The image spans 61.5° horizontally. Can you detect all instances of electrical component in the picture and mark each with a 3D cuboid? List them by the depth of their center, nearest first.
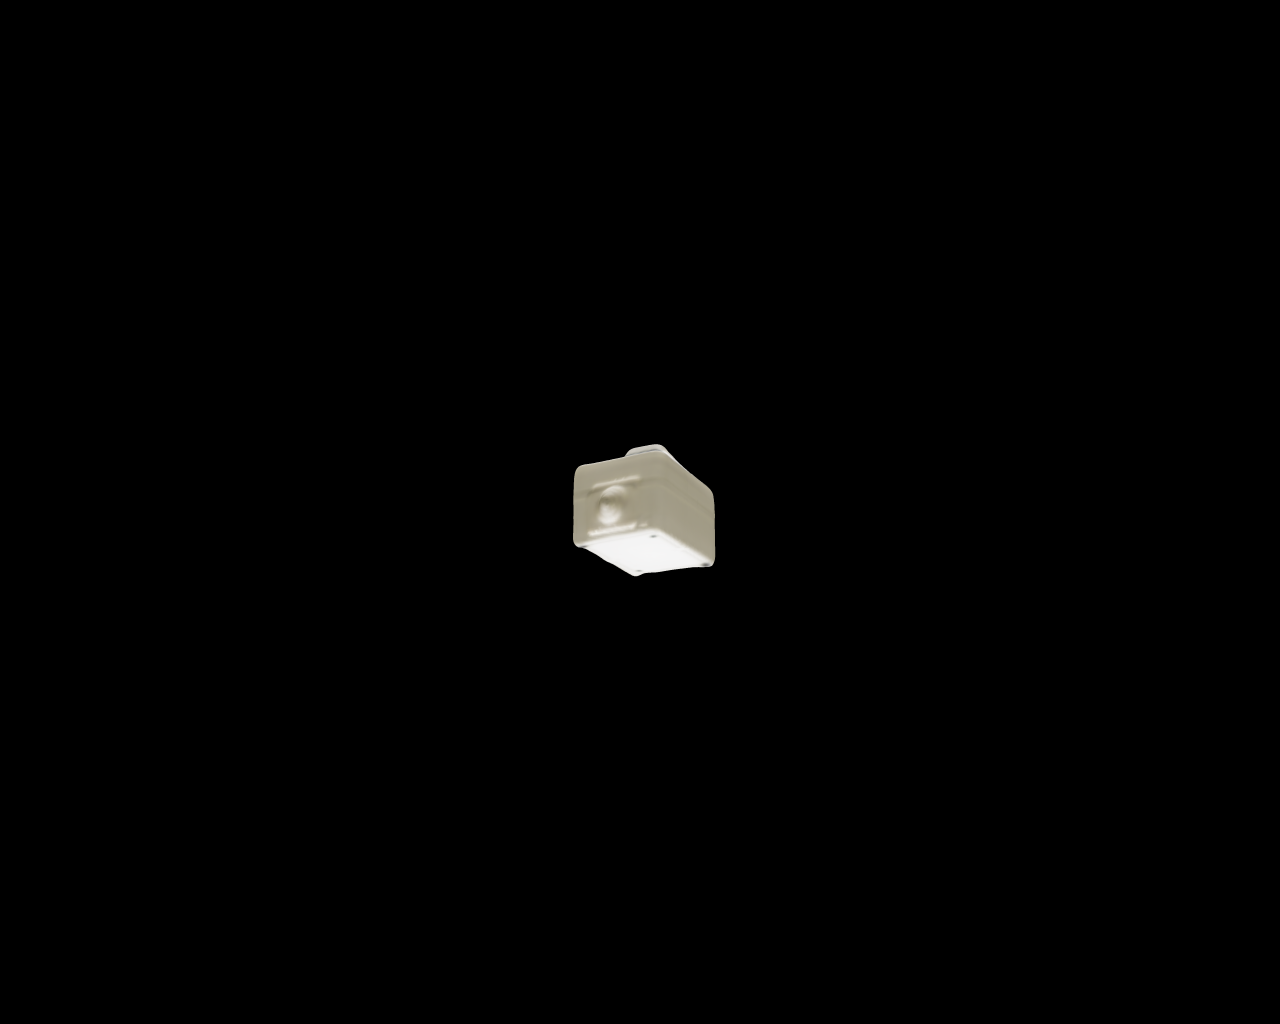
[{"bbox_3d":[0.001,-0.003,0.650,0.061,0.061,0.096,-10,-23,26],"label":"electrical component"}]
